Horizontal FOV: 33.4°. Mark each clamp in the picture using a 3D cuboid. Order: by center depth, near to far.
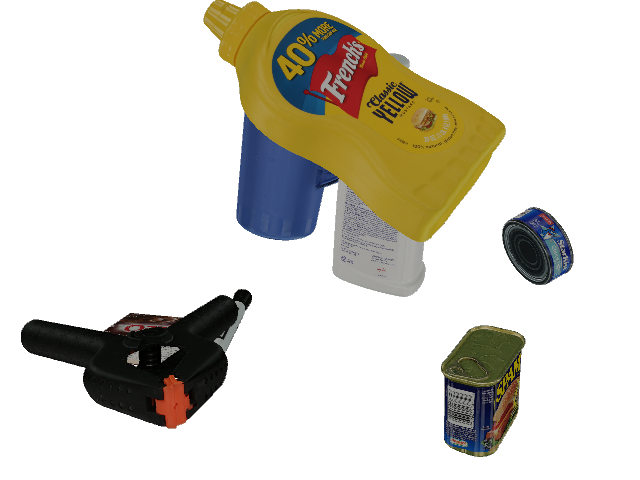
[{"bbox_3d":[-0.110,0.078,0.742,0.164,0.036,0.210,-10,14,-23],"label":"clamp"}]

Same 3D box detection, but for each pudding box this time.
[{"bbox_3d":[-0.202,0.122,1.299,0.114,0.039,0.090,2,13,17],"label":"pudding box"}]

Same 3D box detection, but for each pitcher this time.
[{"bbox_3d":[-0.033,-0.125,1.379,0.144,0.243,0.149,2,23,-18],"label":"pitcher"}]

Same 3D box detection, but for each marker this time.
[{"bbox_3d":[-0.086,0.079,1.017,0.020,0.020,0.121,0,23,11],"label":"marker"}]

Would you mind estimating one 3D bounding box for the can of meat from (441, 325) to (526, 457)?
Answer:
[{"bbox_3d":[0.153,0.142,1.008,0.058,0.084,0.101,11,28,26],"label":"can of meat"}]

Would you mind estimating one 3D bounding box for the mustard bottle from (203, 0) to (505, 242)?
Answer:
[{"bbox_3d":[0.010,-0.086,0.641,0.192,0.096,0.058,35,-34,9],"label":"mustard bottle"}]

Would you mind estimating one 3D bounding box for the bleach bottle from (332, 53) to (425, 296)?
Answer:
[{"bbox_3d":[0.070,-0.068,1.094,0.103,0.251,0.068,15,34,15],"label":"bleach bottle"}]

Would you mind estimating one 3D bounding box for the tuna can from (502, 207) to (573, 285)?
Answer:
[{"bbox_3d":[0.247,0.007,1.220,0.033,0.086,0.086,-28,10,-20],"label":"tuna can"}]
